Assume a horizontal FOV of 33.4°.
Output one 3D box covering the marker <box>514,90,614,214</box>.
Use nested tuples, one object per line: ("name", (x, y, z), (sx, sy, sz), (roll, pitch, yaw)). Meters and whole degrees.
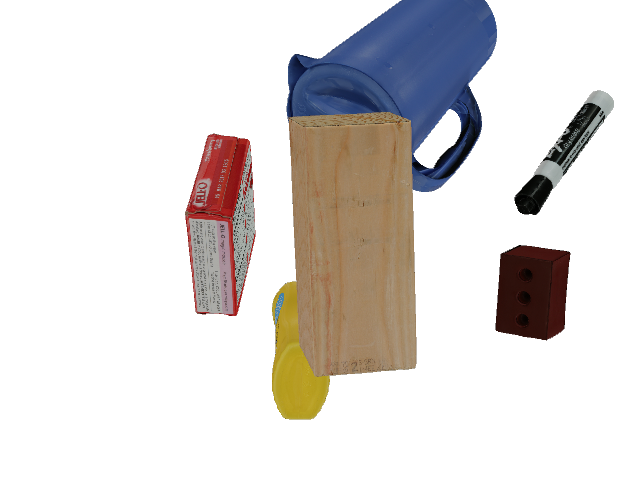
("marker", (0.168, -0.060, 0.736), (0.020, 0.020, 0.121), (0, 42, 49))

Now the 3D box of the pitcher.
("pitcher", (0.090, -0.161, 1.073), (0.145, 0.149, 0.242), (8, 38, 34))

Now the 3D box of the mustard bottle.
("mustard bottle", (-0.023, 0.099, 1.136), (0.058, 0.096, 0.191), (0, 27, -3))

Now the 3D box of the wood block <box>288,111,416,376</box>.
("wood block", (0.027, 0.000, 0.900), (0.090, 0.206, 0.091), (-4, 12, -8))

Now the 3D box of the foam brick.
("foam brick", (0.199, 0.048, 1.000), (0.053, 0.078, 0.051), (8, 15, 30))

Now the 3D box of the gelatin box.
("gelatin box", (-0.061, -0.009, 0.661), (0.030, 0.089, 0.073), (4, 45, 4))
